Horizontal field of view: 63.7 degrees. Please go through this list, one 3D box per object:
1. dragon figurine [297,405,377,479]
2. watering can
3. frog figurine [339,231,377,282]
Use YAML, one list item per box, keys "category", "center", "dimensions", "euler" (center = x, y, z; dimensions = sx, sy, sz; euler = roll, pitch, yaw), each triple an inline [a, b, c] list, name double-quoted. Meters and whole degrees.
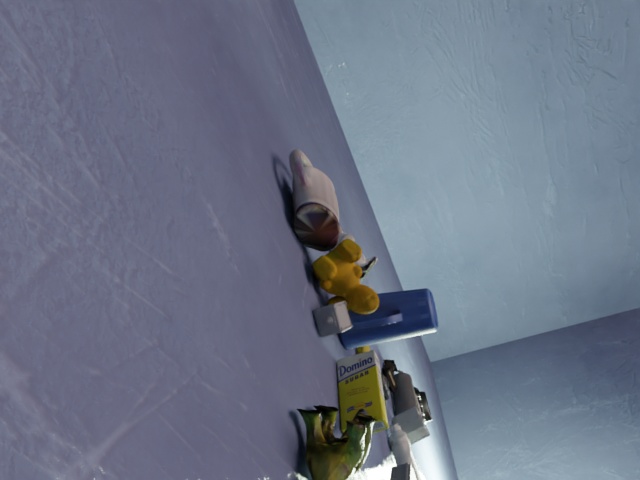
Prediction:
- category: "dragon figurine"
  center: [0.031, 0.390, 0.802]
  dimensions: [0.405, 0.122, 0.246]
  euler: [43, 48, -64]
- category: "watering can"
  center: [0.004, -0.064, 1.270]
  dimensions: [0.230, 0.103, 0.340]
  euler: [-96, 163, -44]
- category: "frog figurine"
  center: [0.077, 0.049, 1.515]
  dimensions: [0.160, 0.120, 0.139]
  euler: [34, 35, 12]
